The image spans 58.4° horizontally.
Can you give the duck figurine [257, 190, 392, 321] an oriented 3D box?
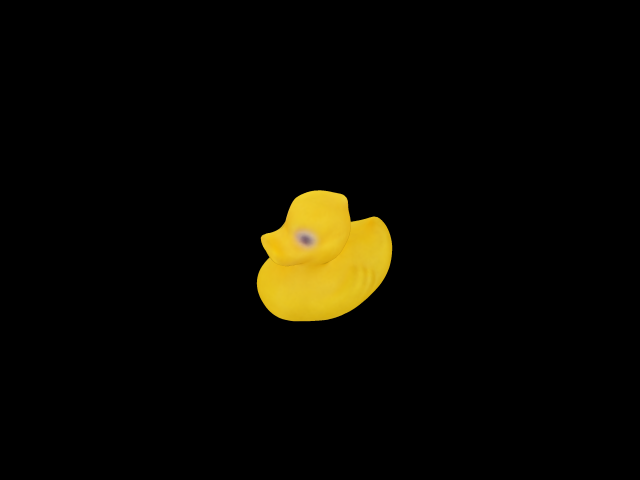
[{"bbox_3d":[0.004,0.001,0.400,0.105,0.086,0.077,-22,52,-18],"label":"duck figurine"}]
